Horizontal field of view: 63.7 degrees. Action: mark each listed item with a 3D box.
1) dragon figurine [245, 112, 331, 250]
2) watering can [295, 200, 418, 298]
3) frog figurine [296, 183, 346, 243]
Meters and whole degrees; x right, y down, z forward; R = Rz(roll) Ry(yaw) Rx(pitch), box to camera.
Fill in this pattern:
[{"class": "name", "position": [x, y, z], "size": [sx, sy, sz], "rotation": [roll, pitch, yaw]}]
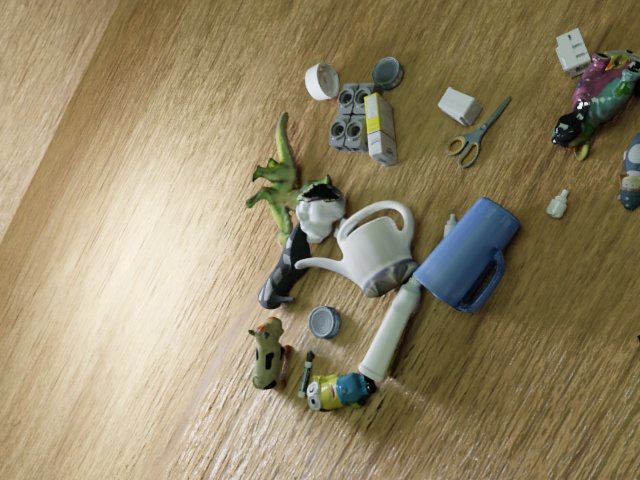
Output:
[{"class": "dragon figurine", "position": [-0.075, -0.170, 1.523], "size": [0.243, 0.121, 0.411], "rotation": [16, 87, 20]}, {"class": "watering can", "position": [0.104, 0.049, 1.305], "size": [0.344, 0.103, 0.228], "rotation": [-36, 60, 18]}, {"class": "frog figurine", "position": [0.004, -0.072, 1.421], "size": [0.137, 0.155, 0.125], "rotation": [-8, 39, -4]}]
